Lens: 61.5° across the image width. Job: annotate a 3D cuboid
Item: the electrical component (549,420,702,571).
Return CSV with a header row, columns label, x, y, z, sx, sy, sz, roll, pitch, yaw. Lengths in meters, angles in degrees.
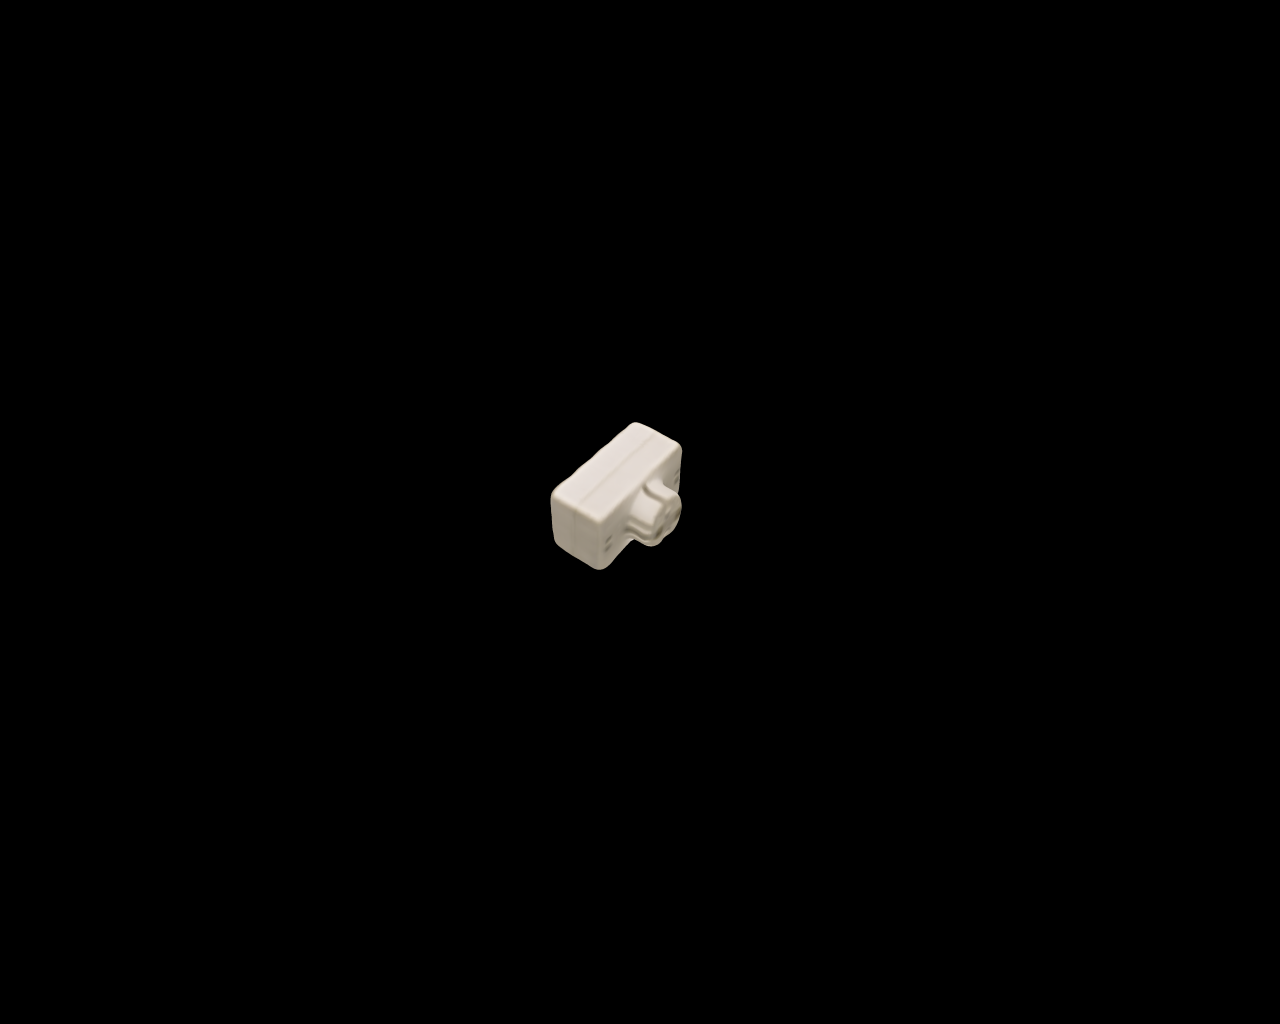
label,x,y,z,sx,sy,sz,roll,pitch,yaw
electrical component,0.001,-0.003,0.650,0.076,0.047,0.083,30,54,24
